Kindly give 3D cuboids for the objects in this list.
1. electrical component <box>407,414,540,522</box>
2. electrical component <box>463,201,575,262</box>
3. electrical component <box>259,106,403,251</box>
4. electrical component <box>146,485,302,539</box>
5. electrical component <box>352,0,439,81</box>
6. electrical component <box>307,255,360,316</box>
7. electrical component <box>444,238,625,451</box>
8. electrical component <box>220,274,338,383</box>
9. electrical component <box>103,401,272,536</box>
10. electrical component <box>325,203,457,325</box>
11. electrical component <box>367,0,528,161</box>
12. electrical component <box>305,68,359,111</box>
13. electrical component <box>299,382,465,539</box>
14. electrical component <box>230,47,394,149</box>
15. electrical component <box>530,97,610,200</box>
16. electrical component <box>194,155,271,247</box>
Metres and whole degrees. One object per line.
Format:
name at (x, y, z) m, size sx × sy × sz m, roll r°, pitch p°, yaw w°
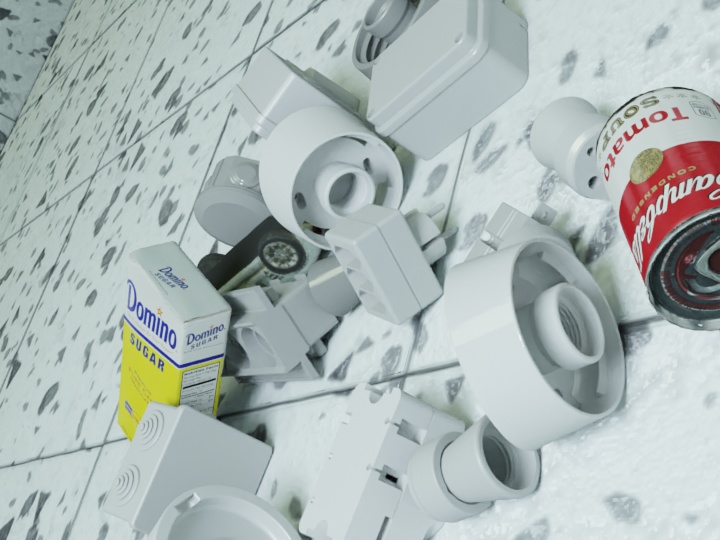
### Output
electrical component at (0.057, 0.102, 0.550) m, size 0.055 × 0.045 × 0.045 m, roll -34°, pitch 36°, yaw 42°
electrical component at (0.091, -0.005, 0.599) m, size 0.066 × 0.048 × 0.055 m, roll -57°, pitch 19°, yaw 6°
electrical component at (-0.020, -0.066, 0.795) m, size 0.099 × 0.099 × 0.064 m, roll -58°, pitch 32°, yaw 5°
electrical component at (-0.088, 0.192, 0.650) m, size 0.060 × 0.108 × 0.108 m, roll -49°, pitch 28°, yaw 34°
electrical component at (0.038, -0.194, 0.864) m, size 0.108 × 0.060 × 0.108 m, roll -42°, pitch 31°, yaw 33°
electrical component at (0.000, 0.000, 0.759) m, size 0.065 × 0.044 × 0.044 m, roll -32°, pitch 38°, yaw 36°
electrical component at (0.081, 0.035, 0.520) m, size 0.064 × 0.099 × 0.099 m, roll -28°, pitch 40°, yaw 38°
electrical component at (-0.075, 0.044, 0.812) m, size 0.063 × 0.078 × 0.121 m, roll -40°, pitch 15°, yaw -30°
electrical component at (-0.122, 0.148, 0.760) m, size 0.048 × 0.100 × 0.099 m, roll 4°, pitch 67°, yaw 48°
electrical component at (0.030, -0.015, 0.702) m, size 0.077 × 0.065 × 0.047 m, roll -35°, pitch 21°, yaw -16°
electrical component at (0.061, -0.143, 0.775) m, size 0.113 × 0.057 × 0.078 m, roll -36°, pitch 35°, yaw 40°
electrical component at (-0.046, -0.155, 0.948) m, size 0.043 × 0.081 × 0.043 m, roll -41°, pitch 32°, yaw 33°
electrical component at (0.016, 0.116, 0.596) m, size 0.050 × 0.056 × 0.089 m, roll -1°, pitch 63°, yaw 60°
electrical component at (-0.041, -0.122, 0.877) m, size 0.056 × 0.109 × 0.108 m, roll -53°, pitch 27°, yaw 9°
electrical component at (0.126, -0.068, 0.600) m, size 0.045 × 0.045 × 0.055 m, roll -54°, pitch 27°, yaw 12°
electrical component at (-0.103, -0.059, 0.956) m, size 0.080 × 0.080 × 0.051 m, roll -30°, pitch 34°, yaw 45°
